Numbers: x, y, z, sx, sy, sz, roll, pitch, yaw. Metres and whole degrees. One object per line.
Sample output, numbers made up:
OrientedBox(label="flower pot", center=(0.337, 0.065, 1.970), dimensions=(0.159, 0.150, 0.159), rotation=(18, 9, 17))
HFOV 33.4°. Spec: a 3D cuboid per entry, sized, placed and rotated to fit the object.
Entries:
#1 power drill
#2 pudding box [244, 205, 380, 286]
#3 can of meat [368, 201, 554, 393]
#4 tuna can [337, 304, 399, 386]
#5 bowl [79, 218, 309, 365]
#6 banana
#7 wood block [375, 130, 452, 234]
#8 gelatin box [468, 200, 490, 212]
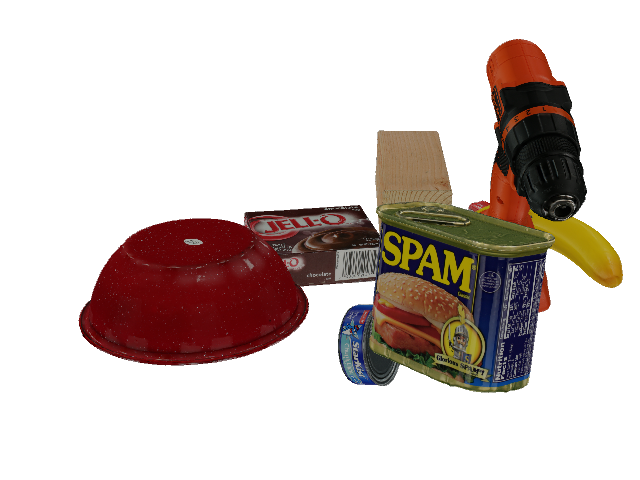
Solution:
OrientedBox(label="power drill", center=(0.156, -0.032, 0.810), dimensions=(0.057, 0.188, 0.184), rotation=(0, 43, -1))
OrientedBox(label="pudding box", center=(-0.006, 0.004, 0.950), dimensions=(0.113, 0.039, 0.090), rotation=(-2, 27, -14))
OrientedBox(label="can of meat", center=(0.074, 0.030, 0.594), dimensions=(0.057, 0.084, 0.102), rotation=(-7, 18, -40))
OrientedBox(label="tuna can", center=(0.052, 0.109, 1.119), dimensions=(0.034, 0.086, 0.086), rotation=(-2, -1, 31))
OrientedBox(label="bowl", center=(-0.089, 0.026, 0.744), dimensions=(0.162, 0.055, 0.162), rotation=(-1, 22, 0))
OrientedBox(label="banana", center=(0.220, -0.001, 1.025), dimensions=(0.069, 0.037, 0.198), rotation=(-39, 37, -25))
OrientedBox(label="wood block", center=(0.125, -0.073, 1.473), dimensions=(0.091, 0.090, 0.206), rotation=(1, 28, 0))
OrientedBox(label="gelatin box", center=(0.205, 0.007, 1.263), dimensions=(0.030, 0.089, 0.073), rotation=(-15, 32, -29))
